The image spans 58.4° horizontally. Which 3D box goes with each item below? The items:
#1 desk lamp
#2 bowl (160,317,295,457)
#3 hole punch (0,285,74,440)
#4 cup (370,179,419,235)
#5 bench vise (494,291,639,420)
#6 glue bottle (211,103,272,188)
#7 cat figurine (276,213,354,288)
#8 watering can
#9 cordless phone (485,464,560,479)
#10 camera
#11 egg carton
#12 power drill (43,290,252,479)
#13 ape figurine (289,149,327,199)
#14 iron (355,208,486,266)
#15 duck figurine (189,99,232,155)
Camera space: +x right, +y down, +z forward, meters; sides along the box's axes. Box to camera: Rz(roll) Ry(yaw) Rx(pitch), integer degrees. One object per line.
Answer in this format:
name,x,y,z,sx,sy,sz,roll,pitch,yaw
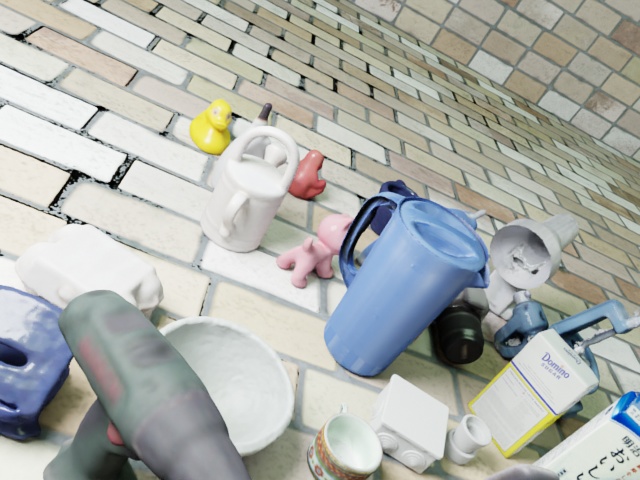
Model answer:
desk lamp,0.381,0.043,1.070,0.204,0.213,0.117,-14,54,-49
bowl,-0.116,0.167,0.609,0.168,0.074,0.167,22,34,-16
hole punch,-0.284,0.111,0.525,0.109,0.091,0.101,27,33,-9
cup,0.138,-0.059,1.109,0.092,0.095,0.117,24,33,-13
bench vise,0.392,0.153,0.928,0.122,0.219,0.207,-12,53,-48
glue bottle,-0.116,-0.151,0.939,0.078,0.173,0.037,5,41,-36
cat figurine,0.008,0.003,0.893,0.067,0.117,0.128,46,35,20
watering can,-0.098,-0.088,0.852,0.101,0.194,0.172,18,35,-21
cordless phone,0.141,0.268,0.591,0.148,0.185,0.094,19,34,-20
camera,0.215,0.121,0.929,0.143,0.100,0.137,24,33,-14
egg carton,-0.259,0.048,0.650,0.150,0.069,0.107,33,32,0
power drill,-0.151,0.163,0.460,0.076,0.208,0.229,-10,52,-47
ape figurine,-0.021,-0.127,1.065,0.076,0.092,0.077,-14,55,-49
iron,0.193,-0.007,1.042,0.259,0.141,0.118,0,44,-40
duck figurine,-0.191,-0.218,1.046,0.078,0.086,0.104,13,37,-28
